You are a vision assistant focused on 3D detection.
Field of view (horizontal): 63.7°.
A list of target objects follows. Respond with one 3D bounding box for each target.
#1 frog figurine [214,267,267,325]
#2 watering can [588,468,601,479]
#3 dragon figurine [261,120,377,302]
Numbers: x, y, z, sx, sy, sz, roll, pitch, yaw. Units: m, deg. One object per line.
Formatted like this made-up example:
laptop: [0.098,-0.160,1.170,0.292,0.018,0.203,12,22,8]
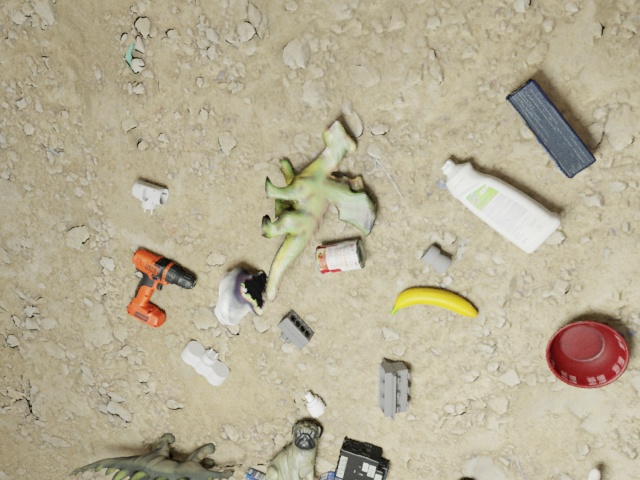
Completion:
frog figurine: [-0.218,0.144,1.278,0.158,0.122,0.139,-23,67,30]
watering can: [0.635,0.703,1.206,0.225,0.105,0.342,26,111,6]
dragon figurine: [0.003,-0.057,1.139,0.243,0.123,0.408,4,97,8]
